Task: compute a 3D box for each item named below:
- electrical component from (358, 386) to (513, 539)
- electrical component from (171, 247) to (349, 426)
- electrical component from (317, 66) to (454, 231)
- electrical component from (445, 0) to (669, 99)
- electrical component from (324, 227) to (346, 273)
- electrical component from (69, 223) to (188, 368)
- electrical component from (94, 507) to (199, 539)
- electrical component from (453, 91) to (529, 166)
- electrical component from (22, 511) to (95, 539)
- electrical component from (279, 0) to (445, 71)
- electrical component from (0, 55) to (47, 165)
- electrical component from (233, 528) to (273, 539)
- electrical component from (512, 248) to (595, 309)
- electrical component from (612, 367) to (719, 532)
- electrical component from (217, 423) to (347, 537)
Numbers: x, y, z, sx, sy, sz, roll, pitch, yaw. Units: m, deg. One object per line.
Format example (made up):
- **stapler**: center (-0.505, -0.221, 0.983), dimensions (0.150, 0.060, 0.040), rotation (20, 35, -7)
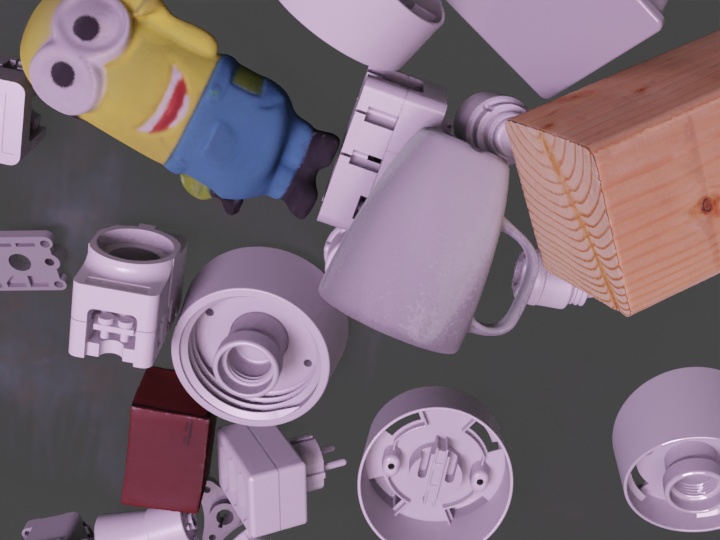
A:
- **electrical component**: center (0.049, 0.128, 0.700), dimensions (0.099, 0.064, 0.099), rotation (1, 114, 2)
- **electrical component**: center (-0.065, 0.047, 0.667), dimensions (0.108, 0.060, 0.108), rotation (3, 117, 7)
- **electrical component**: center (0.017, -0.066, 0.624), dimensions (0.056, 0.050, 0.089), rotation (19, 113, -5)
- **electrical component**: center (0.105, -0.151, 0.563), dimensions (0.100, 0.048, 0.100), rotation (42, 145, -14)
- **electrical component**: center (0.000, 0.000, 0.647), dimensions (0.048, 0.062, 0.048), rotation (1, 114, 3)
- **electrical component**: center (-0.137, 0.010, 0.644), dimensions (0.050, 0.089, 0.055), rotation (10, 114, -1)
- **electrical component**: center (-0.146, 0.183, 0.749), dimensions (0.065, 0.044, 0.044), rotation (-18, 112, 6)
- **electrical component**: center (0.079, -0.077, 0.604), dimensions (0.040, 0.078, 0.040), rotation (-2, 105, -9)
- **electrical component**: center (-0.217, 0.204, 0.749), dimensions (0.081, 0.063, 0.042), rotation (-12, 112, 8)
- **electrical component**: center (0.000, -0.154, 0.562), dimensions (0.099, 0.099, 0.064), rotation (34, 117, -11)
- **electrical component**: center (-0.233, -0.097, 0.621), dimensions (0.089, 0.055, 0.050), rotation (12, 114, -2)
- **electrical component**: center (-0.072, 0.213, 0.751), dimensions (0.047, 0.055, 0.055), rotation (43, 109, -11)
- **electrical component**: center (0.126, 0.007, 0.659), dimensions (0.061, 0.035, 0.035), rotation (10, 114, -4)
- **electrical component**: center (0.216, 0.120, 0.700), dimensions (0.099, 0.064, 0.099), rotation (4, 128, 5)
- **electrical component**: center (-0.048, 0.131, 0.711), dimensions (0.077, 0.066, 0.047), rotation (-11, 116, -23)
